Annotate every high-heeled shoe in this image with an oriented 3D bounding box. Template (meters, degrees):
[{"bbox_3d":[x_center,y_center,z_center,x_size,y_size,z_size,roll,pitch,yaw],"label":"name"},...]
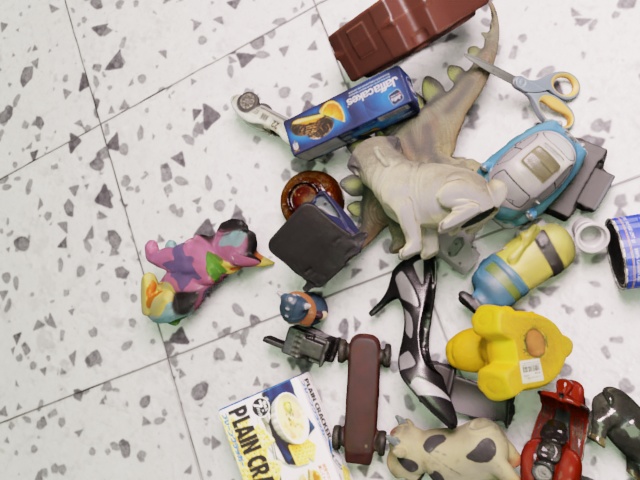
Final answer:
[{"bbox_3d":[0.174,0.141,0.809,0.145,0.086,0.249,-41,60,12],"label":"high-heeled shoe"}]

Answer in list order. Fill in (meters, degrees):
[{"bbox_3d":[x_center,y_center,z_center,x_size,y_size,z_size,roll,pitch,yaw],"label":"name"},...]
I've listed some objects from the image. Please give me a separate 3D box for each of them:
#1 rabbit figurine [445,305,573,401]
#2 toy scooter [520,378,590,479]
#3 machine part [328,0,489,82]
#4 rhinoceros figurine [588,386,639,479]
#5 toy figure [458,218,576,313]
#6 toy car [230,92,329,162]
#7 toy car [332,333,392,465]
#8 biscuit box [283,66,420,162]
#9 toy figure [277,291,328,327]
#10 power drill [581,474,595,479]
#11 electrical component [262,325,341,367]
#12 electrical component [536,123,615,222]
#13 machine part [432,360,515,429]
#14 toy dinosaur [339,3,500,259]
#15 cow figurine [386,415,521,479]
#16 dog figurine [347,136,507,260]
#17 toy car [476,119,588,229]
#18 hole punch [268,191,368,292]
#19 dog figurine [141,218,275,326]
[{"bbox_3d":[0.257,0.149,0.771,0.162,0.173,0.122,-11,80,-28],"label":"rabbit figurine"},{"bbox_3d":[0.314,0.254,0.710,0.075,0.135,0.184,12,58,32],"label":"toy scooter"},{"bbox_3d":[0.130,-0.324,0.802,0.201,0.201,0.087,-41,106,-29],"label":"machine part"},{"bbox_3d":[0.458,0.278,0.728,0.190,0.073,0.112,34,85,20],"label":"rhinoceros figurine"},{"bbox_3d":[0.291,0.046,0.796,0.180,0.082,0.089,-45,93,2],"label":"toy figure"},{"bbox_3d":[-0.071,-0.199,0.939,0.202,0.073,0.056,31,94,18],"label":"toy car"},{"bbox_3d":[0.068,0.252,0.865,0.089,0.053,0.202,2,82,8],"label":"toy car"},{"bbox_3d":[0.047,-0.187,0.816,0.203,0.059,0.063,-21,80,23],"label":"biscuit box"},{"bbox_3d":[-0.027,0.110,0.855,0.064,0.154,0.057,-5,82,17],"label":"toy figure"},{"bbox_3d":[0.334,0.444,0.747,0.232,0.086,0.207,-15,77,16],"label":"power drill"},{"bbox_3d":[-0.032,0.167,0.896,0.119,0.074,0.047,19,92,22],"label":"electrical component"},{"bbox_3d":[0.357,-0.095,0.798,0.134,0.058,0.115,28,96,19],"label":"electrical component"},{"bbox_3d":[0.228,0.237,0.822,0.139,0.039,0.084,16,85,20],"label":"machine part"},{"bbox_3d":[0.155,-0.142,0.843,0.199,0.105,0.471,44,100,17],"label":"toy dinosaur"},{"bbox_3d":[0.183,0.314,0.795,0.195,0.085,0.127,-28,93,31],"label":"cow figurine"},{"bbox_3d":[0.140,-0.087,0.732,0.172,0.121,0.190,-30,72,18],"label":"dog figurine"},{"bbox_3d":[0.289,-0.091,0.732,0.161,0.103,0.109,-41,84,11],"label":"toy car"},{"bbox_3d":[-0.002,-0.003,0.841,0.116,0.092,0.142,42,112,-6],"label":"hole punch"},{"bbox_3d":[-0.195,0.058,0.943,0.219,0.108,0.191,1,85,16],"label":"dog figurine"}]
